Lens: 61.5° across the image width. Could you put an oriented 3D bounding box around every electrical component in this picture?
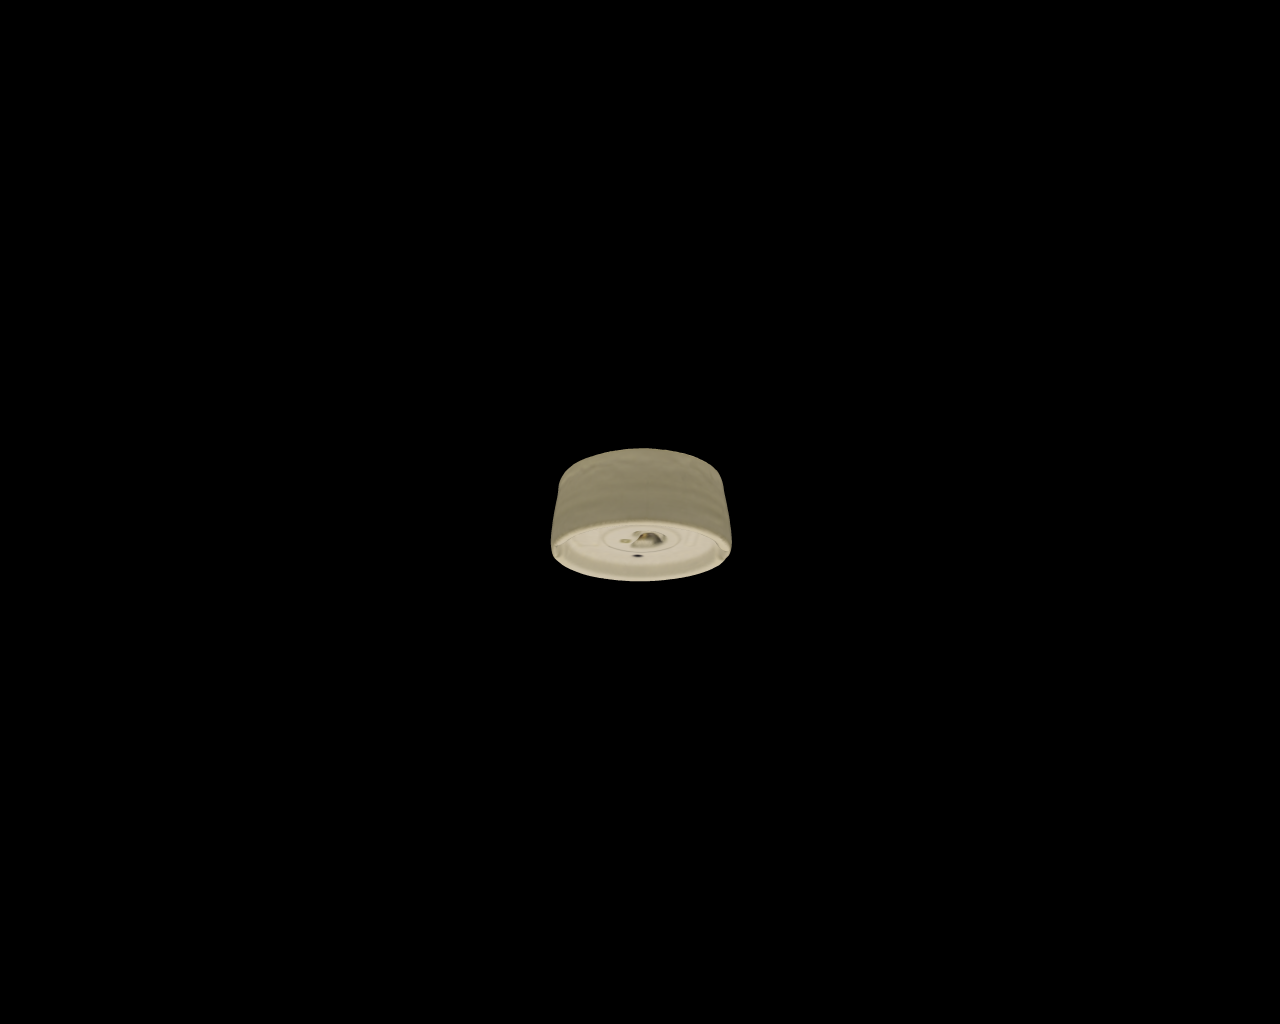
[{"bbox_3d":[0.001,-0.003,0.650,0.108,0.060,0.108,0,-22,0],"label":"electrical component"}]
